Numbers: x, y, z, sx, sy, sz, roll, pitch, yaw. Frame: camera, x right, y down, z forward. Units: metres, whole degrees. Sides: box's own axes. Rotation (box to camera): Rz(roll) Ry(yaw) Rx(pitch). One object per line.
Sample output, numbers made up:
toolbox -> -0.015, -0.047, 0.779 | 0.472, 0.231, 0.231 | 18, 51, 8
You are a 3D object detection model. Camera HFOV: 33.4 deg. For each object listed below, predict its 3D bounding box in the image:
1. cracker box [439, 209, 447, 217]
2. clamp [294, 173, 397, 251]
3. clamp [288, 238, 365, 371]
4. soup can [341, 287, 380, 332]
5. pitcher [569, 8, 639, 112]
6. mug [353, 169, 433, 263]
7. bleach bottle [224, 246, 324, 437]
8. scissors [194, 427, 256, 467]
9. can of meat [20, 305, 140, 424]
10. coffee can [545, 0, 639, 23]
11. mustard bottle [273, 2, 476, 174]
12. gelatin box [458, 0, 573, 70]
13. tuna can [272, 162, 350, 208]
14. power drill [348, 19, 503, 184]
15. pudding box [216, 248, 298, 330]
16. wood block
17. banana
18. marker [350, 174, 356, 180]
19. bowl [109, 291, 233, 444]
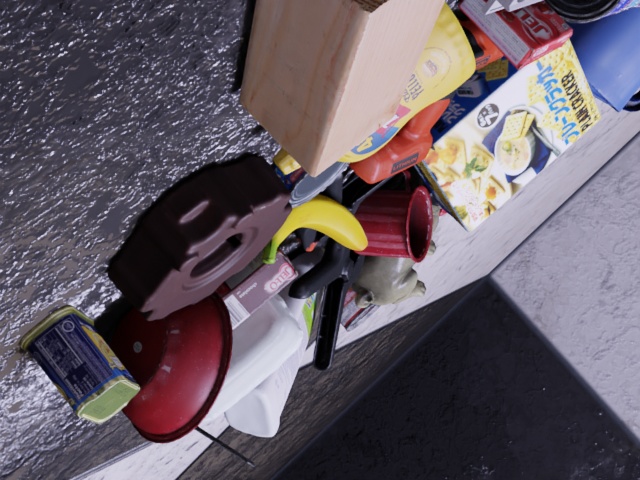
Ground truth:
cracker box -> 0.237, -0.139, 1.441 | 0.163, 0.072, 0.214 | -29, 163, -43
clamp -> 0.014, -0.044, 1.189 | 0.120, 0.039, 0.172 | -1, 143, -45
clamp -> 0.021, 0.046, 1.310 | 0.164, 0.036, 0.209 | 80, 29, -44
soup can -> 0.030, 0.065, 1.450 | 0.068, 0.102, 0.068 | -39, 167, -11
pitcher -> 0.409, -0.281, 1.323 | 0.243, 0.145, 0.149 | -47, 165, 13
mug -> 0.082, -0.032, 1.277 | 0.093, 0.082, 0.117 | -25, 115, -63
bleach bottle -> -0.042, 0.110, 1.305 | 0.102, 0.068, 0.250 | 85, 24, -46
scissors -> -0.160, 0.178, 1.122 | 0.016, 0.202, 0.096 | -57, 146, -12
can of meat -> -0.211, 0.114, 0.955 | 0.057, 0.084, 0.102 | -39, 167, -7
coffee can -> 0.283, -0.274, 1.051 | 0.140, 0.103, 0.103 | -25, 160, -49
mustard bottle -> 0.039, -0.122, 0.908 | 0.191, 0.058, 0.096 | -39, 136, -2
gelatin box -> 0.186, -0.210, 1.010 | 0.073, 0.089, 0.030 | -30, 163, -40
tuna can -> -0.009, -0.072, 1.033 | 0.086, 0.034, 0.086 | -39, 167, -11
power drill -> 0.093, -0.137, 1.061 | 0.184, 0.057, 0.188 | -26, 162, -38
pudding box -> -0.085, 0.047, 1.107 | 0.113, 0.039, 0.090 | -38, -158, -4
wood block -> 0.014, -0.144, 0.727 | 0.090, 0.090, 0.206 | -39, 168, -23
banana -> -0.010, -0.017, 1.107 | 0.037, 0.069, 0.197 | 0, -176, 33
marker -> 0.046, -0.069, 1.235 | 0.020, 0.020, 0.121 | -25, 160, -51
bowl -> -0.158, 0.112, 1.034 | 0.055, 0.162, 0.162 | 26, 117, -41
